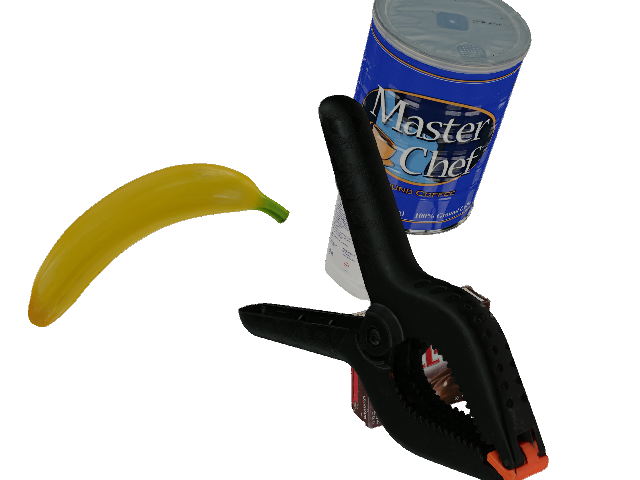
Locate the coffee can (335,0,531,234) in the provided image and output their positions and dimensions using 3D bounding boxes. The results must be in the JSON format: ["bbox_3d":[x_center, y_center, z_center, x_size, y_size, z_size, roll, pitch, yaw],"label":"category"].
[{"bbox_3d":[0.072,-0.089,0.721,0.102,0.140,0.103,7,42,-7],"label":"coffee can"}]

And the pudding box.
[{"bbox_3d":[0.080,0.092,0.859,0.113,0.090,0.039,-14,29,-23],"label":"pudding box"}]

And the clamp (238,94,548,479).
[{"bbox_3d":[0.039,0.035,0.548,0.036,0.165,0.210,-13,42,-40],"label":"clamp"}]

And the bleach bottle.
[{"bbox_3d":[0.063,-0.068,1.161,0.068,0.251,0.103,-3,23,-29],"label":"bleach bottle"}]

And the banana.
[{"bbox_3d":[-0.124,-0.005,0.732,0.198,0.069,0.037,-23,9,6],"label":"banana"}]
